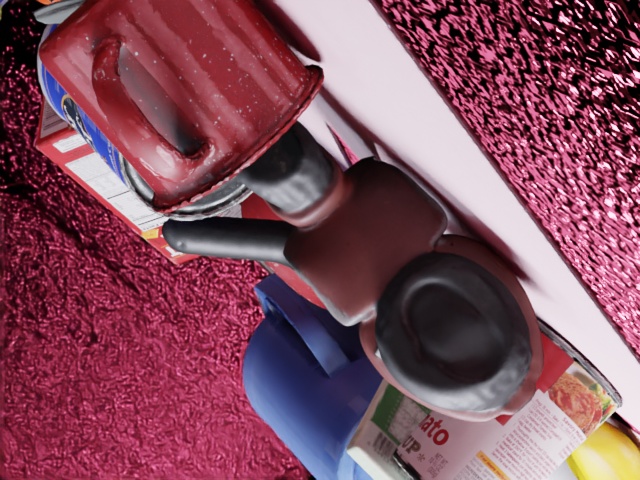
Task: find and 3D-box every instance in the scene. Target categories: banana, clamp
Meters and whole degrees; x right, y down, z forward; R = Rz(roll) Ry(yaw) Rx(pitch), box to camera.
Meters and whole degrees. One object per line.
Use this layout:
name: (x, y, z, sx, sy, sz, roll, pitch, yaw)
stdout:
banana: (0.176, 0.135, 0.672, 0.070, 0.037, 0.197, 58, -178, 23)
clamp: (-0.009, 0.001, 0.659, 0.171, 0.120, 0.039, 29, 137, 15)

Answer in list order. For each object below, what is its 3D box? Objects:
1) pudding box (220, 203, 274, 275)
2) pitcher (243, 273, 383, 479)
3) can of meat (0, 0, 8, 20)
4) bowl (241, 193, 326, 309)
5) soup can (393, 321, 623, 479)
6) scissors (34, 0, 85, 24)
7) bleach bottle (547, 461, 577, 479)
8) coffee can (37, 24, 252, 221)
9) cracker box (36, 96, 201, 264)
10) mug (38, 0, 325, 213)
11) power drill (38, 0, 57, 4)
pudding box: (-0.051, -0.001, 0.969, 0.090, 0.039, 0.113, 44, 175, 29)
pitcher: (0.024, 0.122, 0.818, 0.149, 0.145, 0.243, 12, -173, -19)
can of meat: (-0.140, -0.152, 0.446, 0.057, 0.084, 0.102, 44, 178, 15)
bowl: (-0.005, 0.001, 0.788, 0.162, 0.055, 0.162, 41, -170, -9)
soup can: (0.096, 0.098, 0.553, 0.068, 0.102, 0.068, 44, 178, 2)
scissors: (-0.094, -0.113, 0.561, 0.096, 0.016, 0.202, 36, 164, -18)
bleach bottle: (0.177, 0.166, 0.861, 0.251, 0.068, 0.102, 38, 172, 44)
coffee can: (-0.099, -0.087, 0.643, 0.102, 0.103, 0.140, 46, 177, -42)
cracker box: (-0.161, -0.102, 0.982, 0.213, 0.072, 0.164, 47, -147, -49)
mug: (-0.060, -0.065, 0.426, 0.081, 0.093, 0.117, 50, -154, -20)
power drill: (-0.168, -0.179, 0.803, 0.188, 0.057, 0.184, 39, 172, 34)
